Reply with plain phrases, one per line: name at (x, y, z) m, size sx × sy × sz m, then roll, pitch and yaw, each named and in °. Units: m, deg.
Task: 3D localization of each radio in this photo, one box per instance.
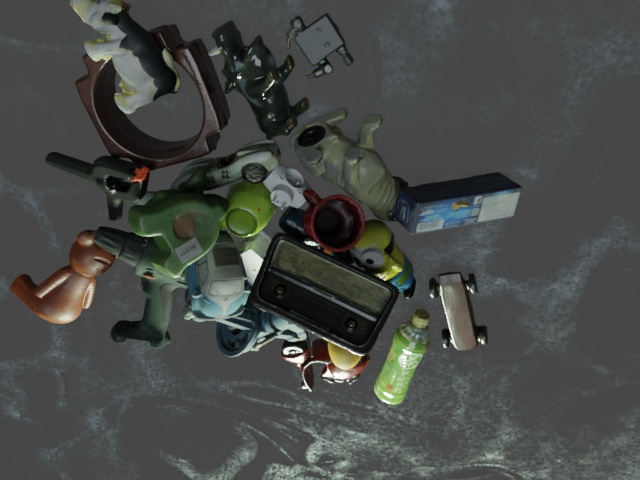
radio at (0.003, 0.093, 0.905) m, size 0.230 × 0.073 × 0.131 m, roll 25°, pitch 81°, yaw 7°

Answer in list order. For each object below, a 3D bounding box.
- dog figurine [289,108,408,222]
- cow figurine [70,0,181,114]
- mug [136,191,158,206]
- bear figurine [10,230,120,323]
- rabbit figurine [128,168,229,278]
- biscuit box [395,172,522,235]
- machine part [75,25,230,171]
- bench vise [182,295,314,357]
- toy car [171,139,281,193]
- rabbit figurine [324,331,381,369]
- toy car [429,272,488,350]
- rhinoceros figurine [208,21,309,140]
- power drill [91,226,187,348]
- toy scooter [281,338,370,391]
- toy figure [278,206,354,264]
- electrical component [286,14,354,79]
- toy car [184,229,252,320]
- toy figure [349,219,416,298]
dog figurine at (0.051, -0.107, 0.898) m, size 0.173 × 0.121 × 0.190 m, roll 22°, pitch 154°, yaw 36°
cow figurine at (-0.266, -0.269, 0.739) m, size 0.098 × 0.068 × 0.167 m, roll -18°, pitch 120°, yaw 8°
mug at (-0.273, -0.041, 0.972) m, size 0.107 × 0.081 × 0.109 m, roll 23°, pitch 155°, yaw 1°
bear figurine at (-0.477, 0.056, 1.030) m, size 0.132 × 0.120 × 0.195 m, roll 32°, pitch 94°, yaw 33°
rabbit figurine at (-0.229, -0.044, 0.844) m, size 0.159 × 0.170 × 0.121 m, roll -42°, pitch 121°, yaw -17°
biscuit box at (0.224, -0.061, 0.874) m, size 0.203 × 0.063 × 0.059 m, roll -9°, pitch 123°, yaw -19°
machine part at (-0.259, -0.223, 0.854) m, size 0.201 × 0.087 × 0.201 m, roll -13°, pitch 117°, yaw 12°
bench vise at (-0.139, 0.152, 1.012) m, size 0.224 × 0.129 × 0.240 m, roll -16°, pitch 152°, yaw 40°
toy car at (-0.162, -0.119, 0.912) m, size 0.202 × 0.073 × 0.056 m, roll -14°, pitch 121°, yaw 12°
rabbit figurine at (0.059, 0.155, 0.995) m, size 0.122 × 0.173 × 0.162 m, roll 11°, pitch 125°, yaw 3°
toy car at (0.267, 0.134, 1.033) m, size 0.089 × 0.053 × 0.201 m, roll -8°, pitch 123°, yaw 21°
rhinoceros figurine at (-0.095, -0.246, 0.832) m, size 0.112 × 0.073 × 0.190 m, roll -4°, pitch 132°, yaw 35°
power drill at (-0.332, 0.092, 1.015) m, size 0.232 × 0.086 × 0.207 m, roll 16°, pitch 99°, yaw -22°
toy scooter at (0.010, 0.262, 1.117) m, size 0.184 × 0.075 × 0.135 m, roll 4°, pitch 120°, yaw 6°
toy figure at (-0.001, -0.004, 0.973) m, size 0.154 × 0.058 × 0.064 m, roll 34°, pitch 105°, yaw -13°
electrical component at (-0.005, -0.294, 0.813) m, size 0.078 × 0.045 × 0.102 m, roll -23°, pitch 115°, yaw 19°
toy car at (-0.169, 0.049, 0.907) m, size 0.109 × 0.161 × 0.103 m, roll -1°, pitch 162°, yaw -29°
toy figure at (0.115, 0.037, 0.965) m, size 0.082 × 0.089 × 0.180 m, roll -20°, pitch 139°, yaw 26°
